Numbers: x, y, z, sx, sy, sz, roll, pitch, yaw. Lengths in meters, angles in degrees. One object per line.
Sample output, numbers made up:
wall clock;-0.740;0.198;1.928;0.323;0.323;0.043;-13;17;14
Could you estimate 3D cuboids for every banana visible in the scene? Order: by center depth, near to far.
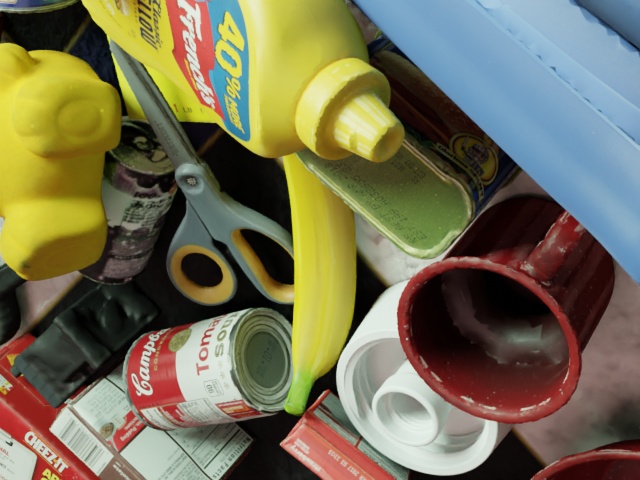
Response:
banana;-0.001;-0.003;0.588;0.037;0.069;0.198;2;113;9

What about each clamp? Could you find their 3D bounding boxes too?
clamp;-0.247;0.032;0.792;0.120;0.039;0.172;30;136;22

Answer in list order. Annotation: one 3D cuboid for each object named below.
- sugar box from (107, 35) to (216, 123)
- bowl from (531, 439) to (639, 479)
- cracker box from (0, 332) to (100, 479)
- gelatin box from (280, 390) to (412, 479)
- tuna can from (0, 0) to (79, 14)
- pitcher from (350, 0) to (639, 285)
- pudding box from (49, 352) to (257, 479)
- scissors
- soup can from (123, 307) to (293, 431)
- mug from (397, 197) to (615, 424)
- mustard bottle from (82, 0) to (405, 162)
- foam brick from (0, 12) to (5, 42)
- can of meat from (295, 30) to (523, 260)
sugar box;-0.076;-0.150;0.557;0.093;0.048;0.176;5;122;31
bowl;0.189;0.163;0.575;0.162;0.055;0.162;17;127;24
cracker box;-0.228;0.196;0.863;0.164;0.072;0.214;42;132;2
gelatin box;0.018;0.130;0.646;0.073;0.089;0.030;39;96;6
tuna can;-0.170;-0.159;0.587;0.086;0.086;0.034;26;128;17
pitcher;0.079;-0.107;0.407;0.243;0.145;0.149;43;161;12
pudding box;-0.112;0.134;0.733;0.113;0.089;0.039;44;131;2
scissors;-0.082;-0.025;0.612;0.096;0.016;0.201;-23;125;30
soup can;-0.068;0.084;0.686;0.102;0.068;0.068;-16;109;39
mug;0.101;0.022;0.525;0.093;0.081;0.117;34;132;11
mustard bottle;-0.035;-0.090;0.458;0.192;0.058;0.096;41;145;31
foam brick;-0.244;-0.121;0.682;0.053;0.051;0.078;37;132;8
can of meat;0.045;-0.050;0.515;0.102;0.083;0.058;41;133;5
